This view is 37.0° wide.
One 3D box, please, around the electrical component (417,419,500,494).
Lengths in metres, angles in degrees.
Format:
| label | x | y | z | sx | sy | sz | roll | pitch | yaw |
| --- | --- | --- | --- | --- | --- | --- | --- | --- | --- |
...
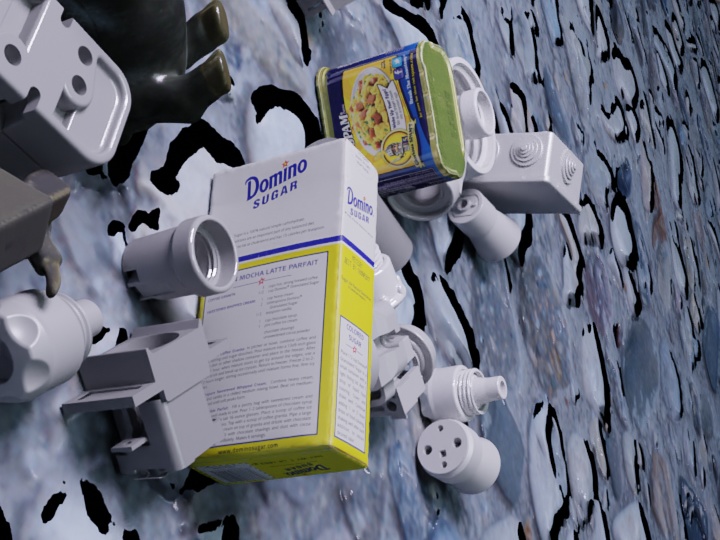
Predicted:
| label | x | y | z | sx | sy | sz | roll | pitch | yaw |
| --- | --- | --- | --- | --- | --- | --- | --- | --- | --- |
| electrical component | 0.073 | 0.138 | 0.795 | 0.055 | 0.045 | 0.045 | 39 | 47 | -50 |

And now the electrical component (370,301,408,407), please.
| label | x | y | z | sx | sy | sz | roll | pitch | yaw |
| --- | --- | --- | --- | --- | --- | --- | --- | --- | --- |
| electrical component | -0.008 | 0.051 | 0.666 | 0.057 | 0.058 | 0.078 | -25 | 102 | -65 |

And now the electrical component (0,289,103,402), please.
| label | x | y | z | sx | sy | sz | roll | pitch | yaw |
| --- | --- | --- | --- | --- | --- | --- | --- | --- | --- |
| electrical component | -0.134 | 0.029 | 0.455 | 0.062 | 0.043 | 0.043 | -30 | 106 | -63 |

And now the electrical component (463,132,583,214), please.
| label | x | y | z | sx | sy | sz | roll | pitch | yaw |
| --- | --- | --- | --- | --- | --- | --- | --- | --- | --- |
| electrical component | 0.146 | -0.087 | 0.966 | 0.100 | 0.100 | 0.048 | 28 | 68 | -55 |

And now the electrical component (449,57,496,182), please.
| label | x | y | z | sx | sy | sz | roll | pitch | yaw |
| --- | --- | --- | --- | --- | --- | --- | --- | --- | --- |
| electrical component | 0.077 | -0.123 | 0.890 | 0.108 | 0.060 | 0.108 | 33 | 51 | -53 |

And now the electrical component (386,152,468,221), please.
| label | x | y | z | sx | sy | sz | roll | pitch | yaw |
| --- | --- | --- | --- | --- | --- | --- | --- | --- | --- |
| electrical component | 0.049 | -0.075 | 0.824 | 0.078 | 0.058 | 0.057 | 55 | 32 | -36 |

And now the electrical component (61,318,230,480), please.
| label | x | y | z | sx | sy | sz | roll | pitch | yaw |
| --- | --- | --- | --- | --- | --- | --- | --- | --- | --- |
| electrical component | -0.097 | 0.062 | 0.514 | 0.081 | 0.042 | 0.063 | -33 | 112 | -60 |

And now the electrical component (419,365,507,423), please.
| label | x | y | z | sx | sy | sz | roll | pitch | yaw |
| --- | --- | --- | --- | --- | --- | --- | --- | --- | --- |
| electrical component | 0.078 | 0.092 | 0.805 | 0.043 | 0.062 | 0.043 | 33 | 51 | -54 |

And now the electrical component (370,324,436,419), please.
| label | x | y | z | sx | sy | sz | roll | pitch | yaw |
| --- | --- | --- | --- | --- | --- | --- | --- | --- | --- |
| electrical component | 0.021 | 0.066 | 0.728 | 0.055 | 0.048 | 0.066 | -38 | 114 | -52 |

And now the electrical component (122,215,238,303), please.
| label | x | y | z | sx | sy | sz | roll | pitch | yaw |
| --- | --- | --- | --- | --- | --- | --- | --- | --- | --- |
| electrical component | -0.091 | -0.004 | 0.544 | 0.040 | 0.046 | 0.040 | 33 | 51 | -53 |

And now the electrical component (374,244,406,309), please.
| label | x | y | z | sx | sy | sz | roll | pitch | yaw |
| --- | --- | --- | --- | --- | --- | --- | --- | --- | --- |
| electrical component | 0.000 | 0.000 | 0.709 | 0.062 | 0.048 | 0.048 | 69 | 29 | -22 |

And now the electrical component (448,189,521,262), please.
| label | x | y | z | sx | sy | sz | roll | pitch | yaw |
| --- | --- | --- | --- | --- | --- | --- | --- | --- | --- |
| electrical component | 0.106 | -0.041 | 0.934 | 0.065 | 0.044 | 0.044 | 39 | 46 | -43 |

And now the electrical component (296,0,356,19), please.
| label | x | y | z | sx | sy | sz | roll | pitch | yaw |
| --- | --- | --- | --- | --- | --- | --- | --- | --- | --- |
| electrical component | -0.013 | -0.217 | 0.753 | 0.042 | 0.081 | 0.063 | 57 | 12 | -34 |

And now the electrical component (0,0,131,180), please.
| label | x | y | z | sx | sy | sz | roll | pitch | yaw |
| --- | --- | --- | --- | --- | --- | --- | --- | --- | --- |
| electrical component | -0.151 | -0.081 | 0.450 | 0.095 | 0.059 | 0.053 | 49 | 39 | -43 |
